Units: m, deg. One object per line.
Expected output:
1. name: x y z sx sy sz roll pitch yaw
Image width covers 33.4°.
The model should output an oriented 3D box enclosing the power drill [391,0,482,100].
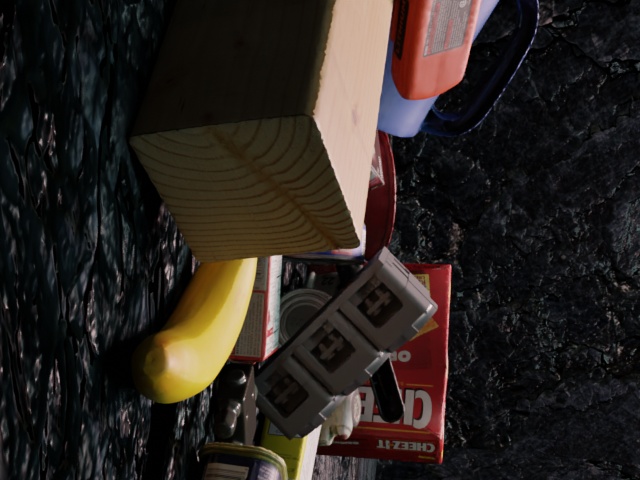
1. power drill: 0.024 -0.173 0.723 0.188 0.057 0.184 44 -36 34

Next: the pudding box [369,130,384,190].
1. pudding box: 0.023 -0.109 1.030 0.090 0.039 0.113 49 26 -34

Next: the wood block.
1. wood block: -0.020 -0.099 0.561 0.091 0.090 0.206 68 24 -45

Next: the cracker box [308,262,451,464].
1. cracker box: 0.058 0.127 1.164 0.072 0.164 0.213 81 14 -55

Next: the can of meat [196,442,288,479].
1. can of meat: -0.055 0.190 0.672 0.102 0.057 0.084 86 13 -48

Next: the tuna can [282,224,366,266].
1. tuna can: -0.006 0.001 0.857 0.086 0.086 0.034 37 56 -82

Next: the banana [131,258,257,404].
1. banana: -0.065 0.040 0.561 0.197 0.037 0.070 -71 163 -64

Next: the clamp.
1. clamp: 0.036 0.051 1.023 0.164 0.036 0.210 73 2 -54

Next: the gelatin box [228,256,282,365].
1. gelatin box: -0.047 0.040 0.764 0.073 0.030 0.089 -14 108 -85

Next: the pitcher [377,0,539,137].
1. pitcher: 0.094 -0.206 0.839 0.149 0.145 0.243 6 126 -50

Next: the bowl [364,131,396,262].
1. bowl: 0.030 -0.054 1.153 0.162 0.055 0.162 177 -90 -74

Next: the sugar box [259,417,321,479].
1. sugar box: -0.033 0.211 0.932 0.093 0.048 0.176 87 13 -46

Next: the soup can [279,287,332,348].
1. soup can: -0.008 0.087 0.977 0.102 0.068 0.068 72 23 -72
